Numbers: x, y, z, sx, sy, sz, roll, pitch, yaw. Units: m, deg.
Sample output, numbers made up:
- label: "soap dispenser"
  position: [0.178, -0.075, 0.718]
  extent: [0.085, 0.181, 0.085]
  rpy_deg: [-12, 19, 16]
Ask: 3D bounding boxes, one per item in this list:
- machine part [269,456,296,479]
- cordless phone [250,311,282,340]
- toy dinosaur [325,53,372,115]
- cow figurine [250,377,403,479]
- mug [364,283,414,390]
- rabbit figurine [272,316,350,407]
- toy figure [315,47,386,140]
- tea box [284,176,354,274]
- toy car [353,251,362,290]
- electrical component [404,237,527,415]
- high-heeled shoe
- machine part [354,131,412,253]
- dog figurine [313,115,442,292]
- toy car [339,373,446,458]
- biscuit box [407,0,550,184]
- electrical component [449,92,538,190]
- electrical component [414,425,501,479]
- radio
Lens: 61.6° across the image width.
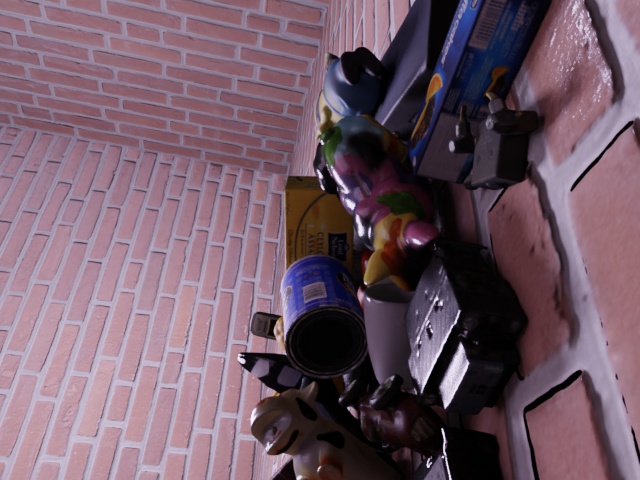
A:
- label: "machine part"
  position: [-0.025, 0.353, 0.831]
  extent: [0.179, 0.056, 0.179]
  rpy_deg: [-42, -14, -13]
- label: "cordless phone"
  position: [-0.034, 0.133, 1.017]
  extent: [0.089, 0.184, 0.146]
  rpy_deg: [-94, 15, -75]
- label: "toy dinosaur"
  position: [0.057, -0.112, 0.948]
  extent: [0.192, 0.131, 0.404]
  rpy_deg: [-113, 27, -76]
- label: "cow figurine"
  position: [0.008, 0.238, 0.607]
  extent: [0.085, 0.195, 0.127]
  rpy_deg: [-52, 10, 15]
- label: "mug"
  position: [0.085, 0.106, 0.605]
  extent: [0.110, 0.081, 0.107]
  rpy_deg: [-144, 54, -76]
- label: "rabbit figurine"
  position: [-0.007, 0.195, 0.874]
  extent: [0.122, 0.162, 0.173]
  rpy_deg: [-48, 61, 41]
- label: "toy figure"
  position: [0.040, -0.203, 0.755]
  extent: [0.180, 0.082, 0.089]
  rpy_deg: [111, 163, -71]
- label: "tea box"
  position: [-0.002, -0.002, 0.766]
  extent: [0.068, 0.098, 0.169]
  rpy_deg: [-90, -1, -68]
- label: "toy car"
  position: [0.031, 0.053, 0.895]
  extent: [0.103, 0.161, 0.109]
  rpy_deg: [38, 122, 37]
- label: "electrical component"
  position: [0.120, 0.080, 0.467]
  extent: [0.134, 0.058, 0.114]
  rpy_deg: [-93, 13, -58]
- label: "high-heeled shoe"
  position: [-0.022, 0.242, 0.736]
  extent: [0.086, 0.249, 0.145]
  rpy_deg: [19, -100, -58]
- label: "machine part"
  position: [0.086, -0.058, 0.783]
  extent: [0.243, 0.079, 0.079]
  rpy_deg: [108, 168, -48]
- label: "dog figurine"
  position: [0.068, -0.038, 0.594]
  extent: [0.108, 0.191, 0.219]
  rpy_deg: [-37, 16, 17]
- label: "toy car"
  position: [0.071, 0.186, 0.554]
  extent: [0.053, 0.089, 0.202]
  rpy_deg: [-46, -2, -20]
- label: "biscuit box"
  position: [0.147, -0.156, 0.533]
  extent: [0.063, 0.059, 0.202]
  rpy_deg: [-90, 13, -50]
- label: "electrical component"
  position: [0.151, -0.086, 0.480]
  extent: [0.102, 0.045, 0.078]
  rpy_deg: [-163, 84, -82]
- label: "electrical component"
  position: [0.107, 0.216, 0.436]
  extent: [0.075, 0.048, 0.119]
  rpy_deg: [-90, 14, -51]
- label: "radio"
  position: [0.130, -0.215, 0.683]
  extent: [0.229, 0.073, 0.131]
  rpy_deg: [136, 143, -74]
